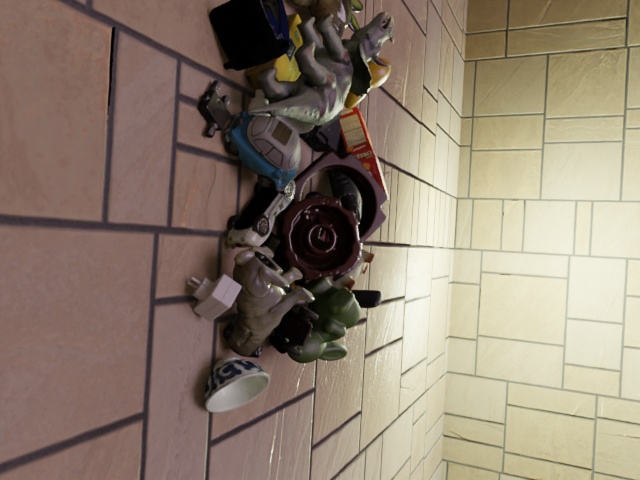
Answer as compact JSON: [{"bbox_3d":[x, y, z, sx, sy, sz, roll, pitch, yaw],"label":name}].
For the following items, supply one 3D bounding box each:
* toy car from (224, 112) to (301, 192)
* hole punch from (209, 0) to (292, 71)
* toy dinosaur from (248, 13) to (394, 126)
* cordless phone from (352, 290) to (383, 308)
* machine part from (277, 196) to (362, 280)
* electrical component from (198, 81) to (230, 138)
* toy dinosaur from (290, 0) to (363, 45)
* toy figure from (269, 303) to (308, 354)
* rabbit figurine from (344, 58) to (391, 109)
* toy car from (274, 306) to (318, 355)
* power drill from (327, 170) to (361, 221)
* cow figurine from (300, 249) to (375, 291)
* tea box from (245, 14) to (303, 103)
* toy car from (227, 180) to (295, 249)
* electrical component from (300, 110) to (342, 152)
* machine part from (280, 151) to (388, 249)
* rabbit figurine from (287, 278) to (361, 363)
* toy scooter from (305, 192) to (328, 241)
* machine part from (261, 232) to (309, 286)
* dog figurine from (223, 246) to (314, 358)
[{"bbox_3d":[-0.090,-0.176,0.992,0.161,0.103,0.109,42,51,-23],"label":"toy car"},{"bbox_3d":[-0.113,-0.368,0.944,0.115,0.142,0.092,68,29,-21],"label":"hole punch"},{"bbox_3d":[0.004,-0.298,1.023,0.192,0.131,0.405,50,57,-30],"label":"toy dinosaur"},{"bbox_3d":[0.074,0.109,1.327,0.146,0.184,0.088,-62,141,-41],"label":"cordless phone"},{"bbox_3d":[-0.002,-0.003,1.088,0.056,0.179,0.179,171,-74,-70],"label":"machine part"},{"bbox_3d":[-0.184,-0.224,0.927,0.063,0.021,0.094,56,44,-52],"label":"electrical component"},{"bbox_3d":[0.026,-0.525,1.204,0.198,0.105,0.471,31,62,-53],"label":"toy dinosaur"},{"bbox_3d":[-0.044,0.202,1.208,0.180,0.082,0.089,-35,121,-61],"label":"toy figure"},{"bbox_3d":[0.082,-0.402,1.301,0.121,0.173,0.162,74,27,-42],"label":"rabbit figurine"},{"bbox_3d":[-0.064,0.158,1.041,0.053,0.202,0.089,31,82,-31],"label":"toy car"},{"bbox_3d":[0.076,-0.079,1.373,0.207,0.086,0.232,52,20,-57],"label":"power drill"},{"bbox_3d":[0.027,0.076,1.246,0.195,0.127,0.085,-47,165,-36],"label":"cow figurine"},{"bbox_3d":[-0.078,-0.359,1.083,0.098,0.068,0.169,56,45,-52],"label":"tea box"},{"bbox_3d":[-0.111,-0.057,1.041,0.202,0.074,0.056,-60,141,-43],"label":"toy car"},{"bbox_3d":[0.007,-0.276,1.289,0.134,0.058,0.115,24,73,-63],"label":"electrical component"},{"bbox_3d":[0.029,-0.075,1.175,0.201,0.087,0.201,-43,103,-12],"label":"machine part"},{"bbox_3d":[-0.004,0.184,1.113,0.170,0.121,0.158,-48,142,-19],"label":"rabbit figurine"},{"bbox_3d":[-0.008,-0.014,1.267,0.183,0.075,0.135,56,47,-51],"label":"toy scooter"},{"bbox_3d":[-0.075,0.045,1.128,0.138,0.039,0.084,43,39,-25],"label":"machine part"},{"bbox_3d":[-0.131,0.117,0.963,0.172,0.190,0.121,39,11,-23],"label":"dog figurine"}]
